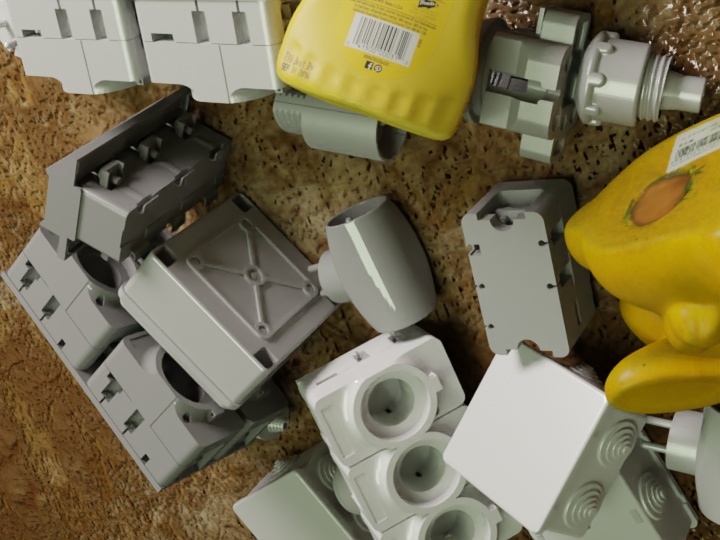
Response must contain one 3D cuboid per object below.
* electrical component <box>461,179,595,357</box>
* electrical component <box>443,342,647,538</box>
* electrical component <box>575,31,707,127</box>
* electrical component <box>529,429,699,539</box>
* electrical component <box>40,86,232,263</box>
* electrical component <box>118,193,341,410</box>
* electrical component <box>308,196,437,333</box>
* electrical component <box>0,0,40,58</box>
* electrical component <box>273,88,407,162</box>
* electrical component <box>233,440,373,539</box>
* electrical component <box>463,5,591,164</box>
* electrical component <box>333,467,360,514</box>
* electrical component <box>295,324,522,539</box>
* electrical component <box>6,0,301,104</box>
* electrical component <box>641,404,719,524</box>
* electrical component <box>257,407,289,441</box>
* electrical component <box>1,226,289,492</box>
[{"bbox_3d":[0.100,-0.003,0.620,0.050,0.056,0.089,0,116,33],"label":"electrical component"},{"bbox_3d":[0.110,0.099,0.638,0.100,0.048,0.099,33,98,49],"label":"electrical component"},{"bbox_3d":[0.143,-0.094,0.548,0.062,0.048,0.048,14,124,17],"label":"electrical component"},{"bbox_3d":[0.151,0.148,0.682,0.100,0.048,0.099,-25,103,39],"label":"electrical component"},{"bbox_3d":[-0.140,-0.059,0.696,0.063,0.121,0.078,29,129,12],"label":"electrical component"},{"bbox_3d":[-0.084,0.019,0.715,0.108,0.109,0.056,46,128,1],"label":"electrical component"},{"bbox_3d":[0.000,0.000,0.694,0.079,0.043,0.077,-15,108,38],"label":"electrical component"},{"bbox_3d":[-0.214,-0.164,0.711,0.083,0.076,0.047,35,130,10],"label":"electrical component"},{"bbox_3d":[-0.016,-0.093,0.649,0.081,0.043,0.043,13,123,26],"label":"electrical component"},{"bbox_3d":[-0.035,0.187,0.823,0.099,0.048,0.100,51,131,-3],"label":"electrical component"},{"bbox_3d":[0.085,-0.102,0.570,0.057,0.058,0.078,18,114,23],"label":"electrical component"},{"bbox_3d":[0.013,0.148,0.772,0.045,0.045,0.055,51,131,-3],"label":"electrical component"},{"bbox_3d":[0.034,0.123,0.703,0.150,0.089,0.062,65,170,-15],"label":"electrical component"},{"bbox_3d":[-0.099,-0.146,0.629,0.186,0.105,0.060,8,121,29],"label":"electrical component"},{"bbox_3d":[0.203,0.102,0.626,0.079,0.043,0.077,10,122,28],"label":"electrical component"},{"bbox_3d":[-0.090,0.107,0.815,0.081,0.043,0.043,12,123,26],"label":"electrical component"},{"bbox_3d":[-0.144,0.046,0.746,0.186,0.105,0.060,51,119,12],"label":"electrical component"}]
